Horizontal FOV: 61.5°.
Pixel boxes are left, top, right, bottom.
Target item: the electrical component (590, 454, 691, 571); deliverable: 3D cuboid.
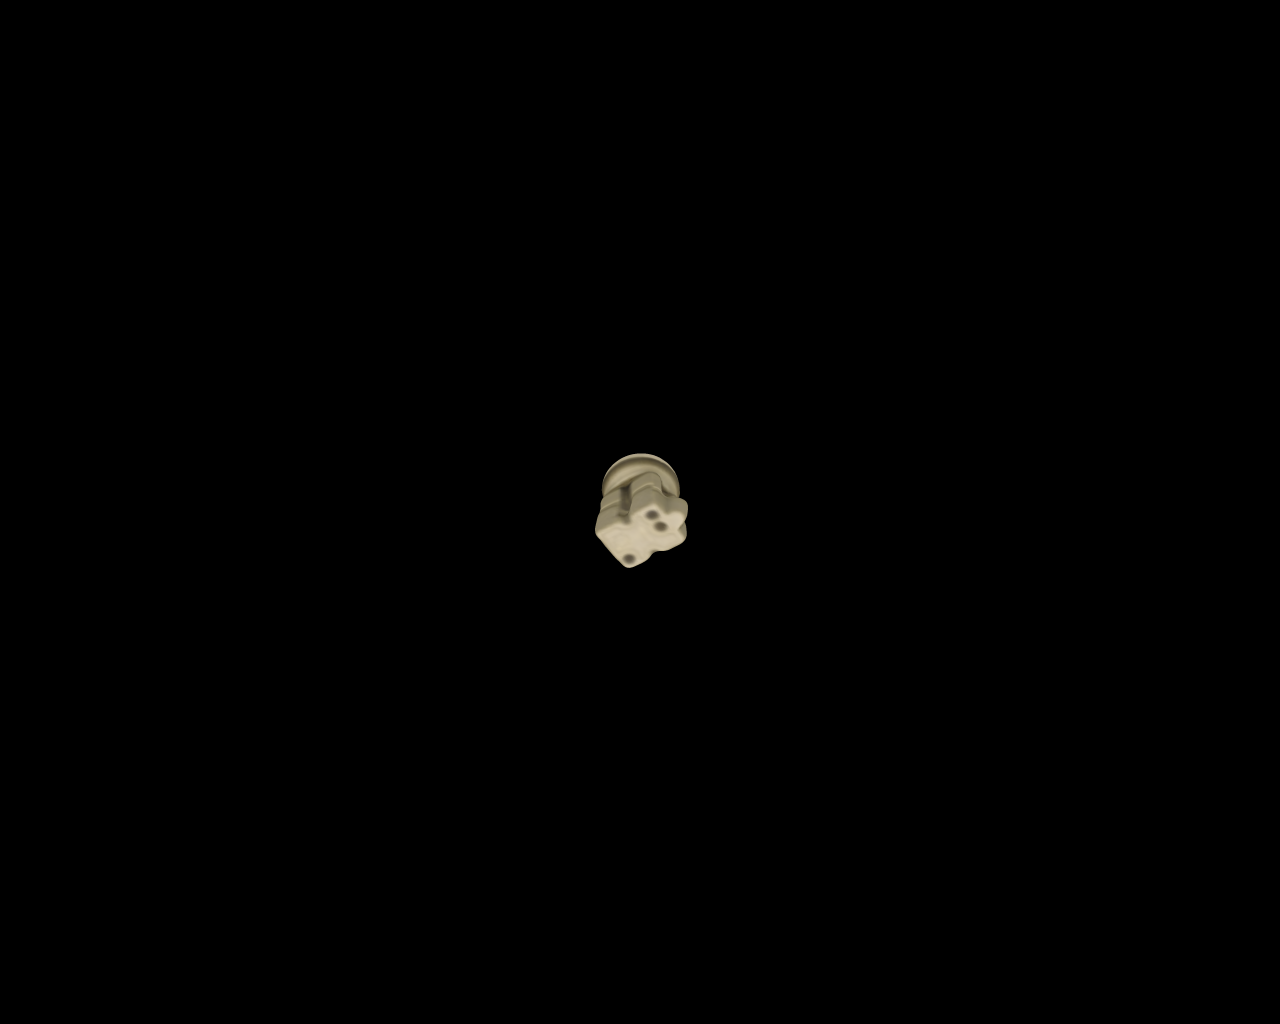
[{"bbox_3d":[0.001,-0.003,0.650,0.066,0.048,0.055,-27,33,19],"label":"electrical component"}]
